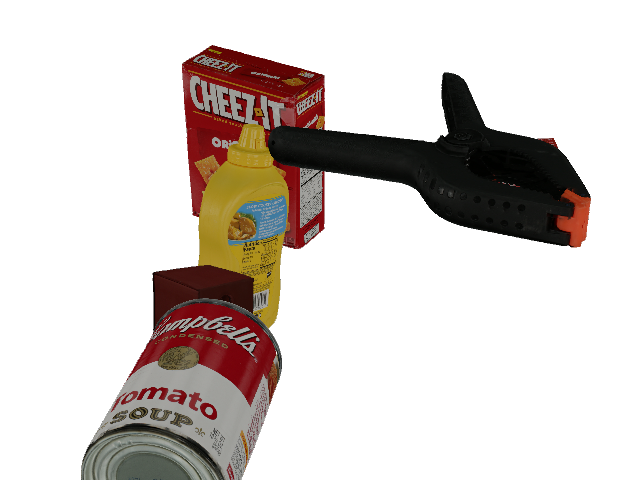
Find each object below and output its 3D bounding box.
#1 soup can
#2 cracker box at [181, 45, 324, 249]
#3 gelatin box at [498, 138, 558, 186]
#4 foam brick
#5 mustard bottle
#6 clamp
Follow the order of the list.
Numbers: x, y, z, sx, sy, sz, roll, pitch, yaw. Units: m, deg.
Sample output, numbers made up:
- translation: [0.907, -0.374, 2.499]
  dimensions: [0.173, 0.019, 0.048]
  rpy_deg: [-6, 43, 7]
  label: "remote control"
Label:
- translation: [-0.062, 0.082, 0.495]
  dimensions: [0.068, 0.068, 0.102]
  rpy_deg: [0, 29, 13]
  label: "soup can"
- translation: [-0.080, -0.110, 1.288]
  dimensions: [0.164, 0.214, 0.072]
  rpy_deg: [19, 39, 26]
  label: "cracker box"
- translation: [0.158, -0.056, 0.861]
  dimensions: [0.073, 0.030, 0.089]
  rpy_deg: [-1, 24, 4]
  label: "gelatin box"
- translation: [-0.083, 0.061, 0.748]
  dimensions: [0.051, 0.078, 0.052]
  rpy_deg: [13, 16, 43]
  label: "foam brick"
- translation: [-0.070, -0.009, 0.959]
  dimensions: [0.058, 0.192, 0.096]
  rpy_deg: [20, 21, 35]
  label: "mustard bottle"
- translation: [0.076, -0.048, 0.666]
  dimensions: [0.164, 0.036, 0.210]
  rpy_deg: [-18, 35, -24]
  label: "clamp"
